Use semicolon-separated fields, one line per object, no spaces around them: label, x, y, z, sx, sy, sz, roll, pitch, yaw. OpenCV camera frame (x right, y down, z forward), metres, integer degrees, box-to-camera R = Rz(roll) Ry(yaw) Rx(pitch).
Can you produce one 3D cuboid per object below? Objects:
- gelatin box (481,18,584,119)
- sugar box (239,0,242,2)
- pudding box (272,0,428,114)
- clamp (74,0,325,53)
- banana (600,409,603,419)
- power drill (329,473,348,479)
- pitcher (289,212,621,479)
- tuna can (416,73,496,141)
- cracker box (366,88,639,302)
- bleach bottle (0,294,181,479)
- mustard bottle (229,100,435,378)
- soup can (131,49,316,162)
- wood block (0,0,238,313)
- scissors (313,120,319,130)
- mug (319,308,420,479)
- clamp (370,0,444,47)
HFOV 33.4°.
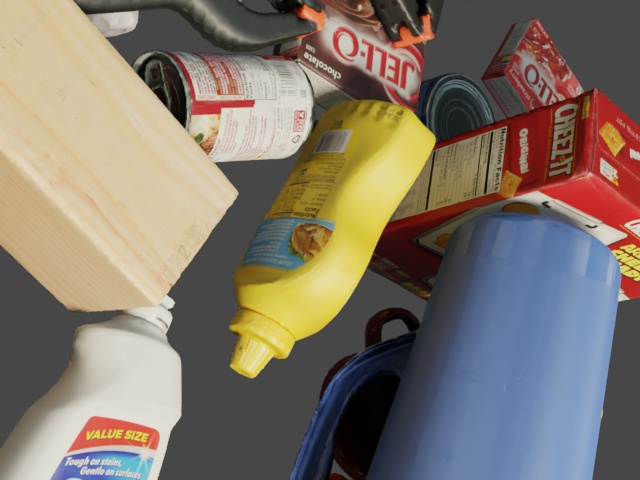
gelatin box;0.183;-0.132;0.911;0.089;0.030;0.073;49;56;-27
sugar box;-0.044;-0.235;0.705;0.093;0.048;0.176;53;54;-26
pudding box;0.023;-0.133;0.750;0.113;0.039;0.090;26;62;-32
clamp;-0.070;-0.171;0.628;0.171;0.039;0.120;12;86;-37
banana;0.148;0.111;0.807;0.197;0.070;0.037;42;21;-40
power drill;0.019;0.256;0.663;0.184;0.057;0.187;44;35;-33
pitcher;0.090;0.108;0.623;0.149;0.145;0.242;29;65;-24
tuna can;0.095;-0.081;0.801;0.085;0.034;0.086;7;80;-42
cracker box;0.140;-0.012;0.735;0.164;0.214;0.072;30;59;-36
bleach bottle;-0.141;0.137;0.571;0.102;0.068;0.250;36;61;-34
mustard bottle;-0.004;0.001;0.680;0.058;0.096;0.191;42;67;-33
soup can;-0.061;-0.082;0.659;0.102;0.069;0.068;-7;91;-43
wood block;-0.152;-0.063;0.559;0.206;0.091;0.090;50;55;-27
scissors;0.054;-0.085;0.799;0.201;0.016;0.096;29;66;-37
mug;0.058;0.105;0.736;0.081;0.093;0.117;-10;88;-47
clamp;0.044;-0.241;0.732;0.164;0.036;0.210;0;86;-44
